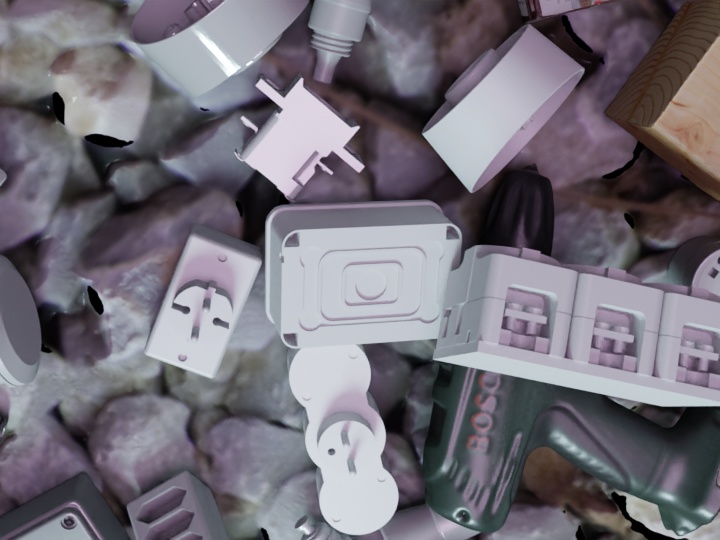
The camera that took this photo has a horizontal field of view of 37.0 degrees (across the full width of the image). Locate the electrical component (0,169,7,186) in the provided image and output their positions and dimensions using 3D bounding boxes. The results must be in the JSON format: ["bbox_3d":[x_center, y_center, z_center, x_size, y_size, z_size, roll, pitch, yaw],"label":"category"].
[{"bbox_3d":[-0.261,-0.052,0.614,0.100,0.099,0.048,39,109,-13],"label":"electrical component"}]

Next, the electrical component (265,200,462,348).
[{"bbox_3d":[0.000,0.000,0.664,0.113,0.057,0.078,-3,111,-14],"label":"electrical component"}]

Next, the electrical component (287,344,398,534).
[{"bbox_3d":[-0.010,0.107,0.691,0.052,0.073,0.138,-13,104,-3],"label":"electrical component"}]

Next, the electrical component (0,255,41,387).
[{"bbox_3d":[-0.229,0.034,0.648,0.051,0.080,0.080,-14,104,2],"label":"electrical component"}]

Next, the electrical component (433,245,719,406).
[{"bbox_3d":[0.129,0.033,0.613,0.150,0.089,0.061,12,81,-10],"label":"electrical component"}]

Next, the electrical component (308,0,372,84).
[{"bbox_3d":[-0.015,-0.144,0.651,0.035,0.035,0.061,14,104,-9],"label":"electrical component"}]

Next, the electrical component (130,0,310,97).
[{"bbox_3d":[-0.079,-0.148,0.613,0.099,0.099,0.064,-39,110,4],"label":"electrical component"}]

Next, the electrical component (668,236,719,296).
[{"bbox_3d":[0.235,0.006,0.707,0.055,0.047,0.055,-1,103,-6],"label":"electrical component"}]

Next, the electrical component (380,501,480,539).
[{"bbox_3d":[0.049,0.174,0.731,0.065,0.044,0.044,-24,105,-5],"label":"electrical component"}]

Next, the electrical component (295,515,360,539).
[{"bbox_3d":[-0.015,0.197,0.729,0.040,0.040,0.078,-40,104,4],"label":"electrical component"}]

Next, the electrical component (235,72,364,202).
[{"bbox_3d":[-0.039,-0.081,0.660,0.081,0.042,0.063,39,100,-12],"label":"electrical component"}]

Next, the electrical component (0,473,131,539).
[{"bbox_3d":[-0.201,0.208,0.703,0.109,0.056,0.108,-29,105,1],"label":"electrical component"}]

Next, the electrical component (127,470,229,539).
[{"bbox_3d":[-0.105,0.188,0.705,0.047,0.083,0.075,-30,143,2],"label":"electrical component"}]

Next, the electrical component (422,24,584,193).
[{"bbox_3d":[0.086,-0.096,0.644,0.064,0.099,0.099,43,95,-7],"label":"electrical component"}]

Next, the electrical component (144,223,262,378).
[{"bbox_3d":[-0.097,0.023,0.660,0.047,0.075,0.083,21,100,-11],"label":"electrical component"}]
